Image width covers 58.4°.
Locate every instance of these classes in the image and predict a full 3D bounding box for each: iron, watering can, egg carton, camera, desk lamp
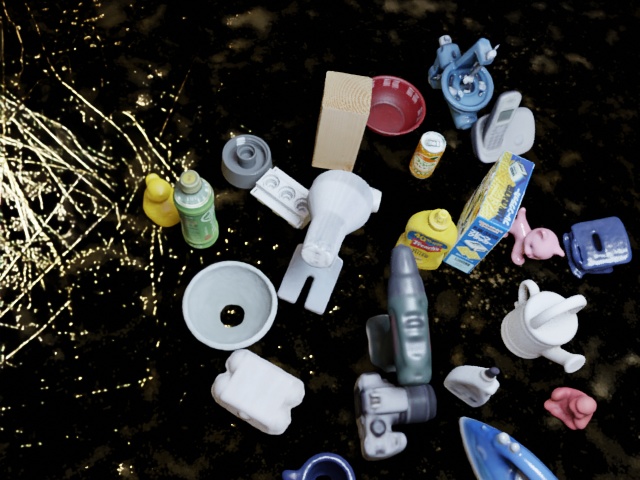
[{"bbox_3d":[0.342,0.394,0.953,0.119,0.141,0.258,-36,74,-20],"label":"iron"},{"bbox_3d":[0.419,0.152,1.042,0.101,0.194,0.172,-37,75,-20],"label":"watering can"},{"bbox_3d":[-0.108,0.264,0.997,0.150,0.069,0.107,28,66,6],"label":"egg carton"},{"bbox_3d":[0.134,0.300,0.993,0.137,0.101,0.143,-2,66,-8],"label":"camera"},{"bbox_3d":[0.010,0.004,1.049,0.118,0.213,0.203,20,65,3],"label":"desk lamp"}]

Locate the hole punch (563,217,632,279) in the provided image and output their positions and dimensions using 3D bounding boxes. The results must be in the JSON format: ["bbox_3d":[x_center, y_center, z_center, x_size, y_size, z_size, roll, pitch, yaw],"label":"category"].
[{"bbox_3d":[0.569,0.014,1.180,0.101,0.091,0.108,-2,66,-8],"label":"hole punch"}]

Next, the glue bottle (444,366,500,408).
[{"bbox_3d":[0.274,0.246,0.994,0.078,0.173,0.037,37,67,10],"label":"glue bottle"}]

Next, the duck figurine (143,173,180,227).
[{"bbox_3d":[-0.310,-0.083,1.120,0.078,0.086,0.104,-26,71,-17],"label":"duck figurine"}]

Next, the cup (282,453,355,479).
[{"bbox_3d":[-0.006,0.397,0.935,0.118,0.095,0.092,11,65,-2],"label":"cup"}]

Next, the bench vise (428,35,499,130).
[{"bbox_3d":[0.305,-0.376,1.253,0.122,0.220,0.207,-30,72,-18],"label":"bench vise"}]

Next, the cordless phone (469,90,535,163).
[{"bbox_3d":[0.411,-0.255,1.230,0.148,0.185,0.094,-18,69,-14],"label":"cordless phone"}]

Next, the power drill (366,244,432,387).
[{"bbox_3d":[0.137,0.147,1.003,0.075,0.208,0.229,-4,66,-8],"label":"power drill"}]

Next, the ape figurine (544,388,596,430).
[{"bbox_3d":[0.464,0.302,1.037,0.076,0.092,0.078,-6,67,-9],"label":"ape figurine"}]

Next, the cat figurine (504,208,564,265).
[{"bbox_3d":[0.430,-0.006,1.157,0.067,0.118,0.127,-19,69,-14],"label":"cat figurine"}]

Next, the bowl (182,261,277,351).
[{"bbox_3d":[-0.163,0.127,1.049,0.167,0.075,0.167,3,66,-6],"label":"bowl"}]
